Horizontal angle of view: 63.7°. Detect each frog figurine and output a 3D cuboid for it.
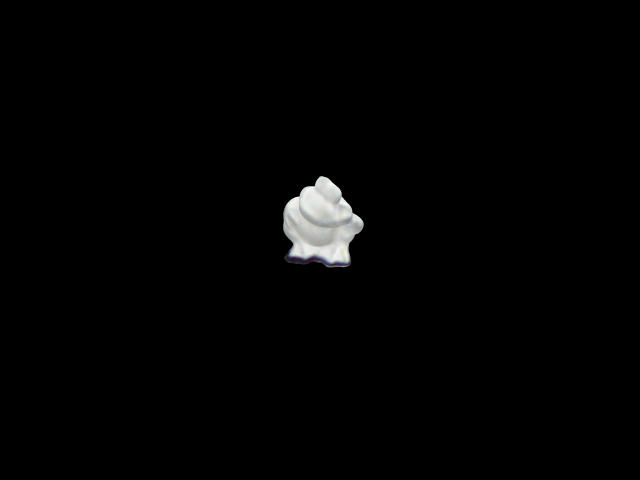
[{"bbox_3d":[0.003,-0.043,0.850,0.138,0.156,0.125,19,37,26],"label":"frog figurine"}]
